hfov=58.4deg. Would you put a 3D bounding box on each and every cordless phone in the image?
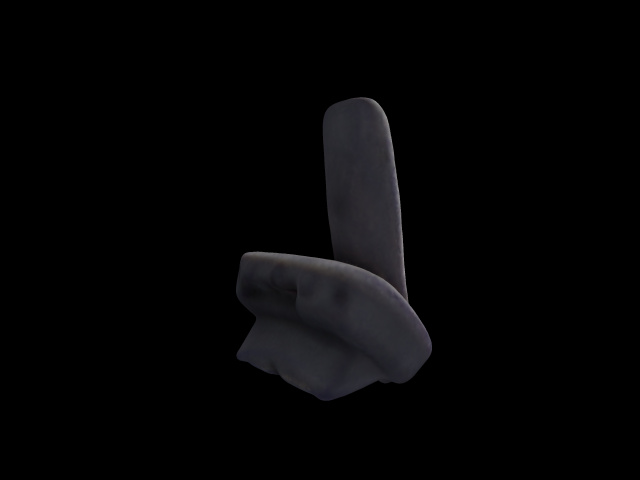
[{"bbox_3d":[0.004,0.001,0.400,0.094,0.185,0.147,-4,6,-43],"label":"cordless phone"}]
